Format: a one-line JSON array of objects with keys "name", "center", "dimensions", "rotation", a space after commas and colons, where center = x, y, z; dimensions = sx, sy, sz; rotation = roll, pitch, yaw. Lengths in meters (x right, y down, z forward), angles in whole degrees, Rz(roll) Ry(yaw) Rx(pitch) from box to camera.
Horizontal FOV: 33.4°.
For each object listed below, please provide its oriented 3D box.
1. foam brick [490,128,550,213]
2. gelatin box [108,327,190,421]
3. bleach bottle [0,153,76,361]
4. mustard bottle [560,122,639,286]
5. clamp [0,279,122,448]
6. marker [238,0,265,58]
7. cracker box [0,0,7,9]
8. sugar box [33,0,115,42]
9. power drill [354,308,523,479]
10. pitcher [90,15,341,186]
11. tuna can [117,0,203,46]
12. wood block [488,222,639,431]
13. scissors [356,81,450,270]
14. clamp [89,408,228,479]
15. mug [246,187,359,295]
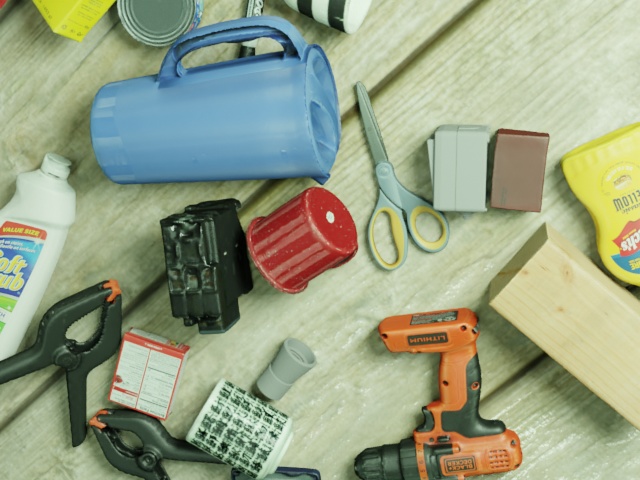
[{"name": "foam brick", "center": [0.201, -0.071, 1.075], "dimensions": [0.053, 0.051, 0.078], "rotation": [7, 104, 10]}, {"name": "gelatin box", "center": [-0.195, 0.153, 1.219], "dimensions": [0.073, 0.030, 0.089], "rotation": [18, 106, 5]}, {"name": "bleach bottle", "center": [-0.347, 0.015, 1.201], "dimensions": [0.102, 0.068, 0.251], "rotation": [27, 105, 2]}, {"name": "mustard bottle", "center": [0.319, -0.014, 1.061], "dimensions": [0.096, 0.058, 0.191], "rotation": [-24, 98, 12]}, {"name": "clamp", "center": [-0.284, 0.137, 1.214], "dimensions": [0.210, 0.036, 0.164], "rotation": [-47, 122, 6]}, {"name": "marker", "center": [-0.069, -0.234, 1.108], "dimensions": [0.020, 0.020, 0.121], "rotation": [13, 105, 8]}, {"name": "cracker box", "center": [-0.399, -0.241, 1.064], "dimensions": [0.072, 0.164, 0.213], "rotation": [38, 86, 6]}, {"name": "sugar box", "center": [-0.225, -0.298, 1.093], "dimensions": [0.176, 0.048, 0.093], "rotation": [-47, 61, 19]}, {"name": "power drill", "center": [0.115, 0.173, 1.148], "dimensions": [0.184, 0.057, 0.187], "rotation": [-9, 104, 10]}, {"name": "pitcher", "center": [-0.108, -0.129, 1.083], "dimensions": [0.243, 0.145, 0.149], "rotation": [-4, 82, 15]}, {"name": "tuna can", "center": [-0.166, -0.247, 1.117], "dimensions": [0.086, 0.033, 0.086], "rotation": [3, 103, 11]}, {"name": "wood block", "center": [0.278, 0.088, 1.077], "dimensions": [0.206, 0.090, 0.090], "rotation": [40, 107, 0]}, {"name": "scissors", "center": [0.087, -0.066, 1.118], "dimensions": [0.096, 0.016, 0.202], "rotation": [0, 103, 10]}, {"name": "clamp", "center": [-0.183, 0.244, 1.234], "dimensions": [0.171, 0.039, 0.120], "rotation": [42, 100, -5]}, {"name": "mug", "center": [-0.007, 0.001, 1.111], "dimensions": [0.082, 0.093, 0.117], "rotation": [-33, 139, 31]}]
